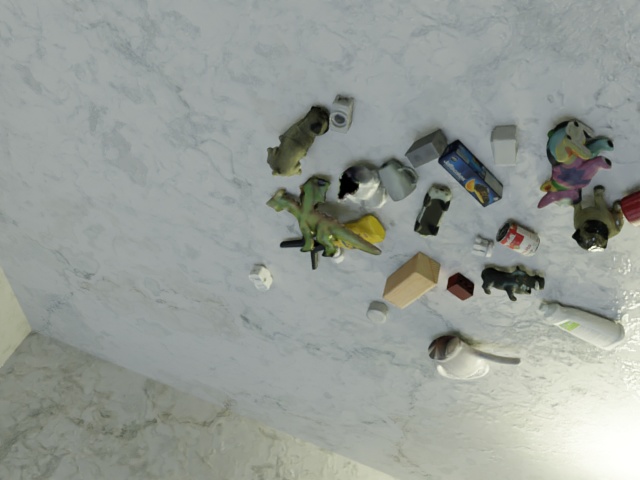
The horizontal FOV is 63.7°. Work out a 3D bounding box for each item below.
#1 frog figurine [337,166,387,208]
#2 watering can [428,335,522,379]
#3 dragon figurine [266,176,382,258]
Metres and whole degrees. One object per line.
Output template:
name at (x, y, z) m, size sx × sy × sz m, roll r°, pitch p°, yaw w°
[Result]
frog figurine at (0.138, -0.158, 1.543) m, size 0.159 × 0.125 × 0.134 m, roll 3°, pitch 141°, yaw -33°
watering can at (0.559, 0.443, 1.951) m, size 0.222 × 0.106 × 0.342 m, roll 40°, pitch 137°, yaw -17°
dragon figurine at (0.005, -0.082, 1.639) m, size 0.411 × 0.124 × 0.238 m, roll 7°, pitch 120°, yaw 32°
